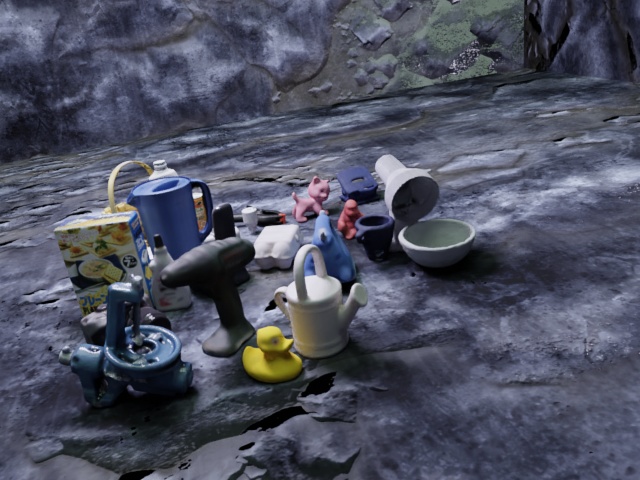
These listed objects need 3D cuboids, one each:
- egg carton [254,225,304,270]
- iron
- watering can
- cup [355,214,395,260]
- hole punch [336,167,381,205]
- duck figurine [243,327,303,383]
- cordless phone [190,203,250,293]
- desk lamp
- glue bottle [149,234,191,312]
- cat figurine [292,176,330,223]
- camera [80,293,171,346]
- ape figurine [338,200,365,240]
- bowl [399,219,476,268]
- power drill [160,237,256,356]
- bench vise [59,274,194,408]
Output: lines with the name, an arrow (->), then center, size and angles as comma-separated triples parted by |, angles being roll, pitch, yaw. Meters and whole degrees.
egg carton -> -0.100, 0.015, 1.390 | 0.107, 0.069, 0.150 | -3, 24, 11
iron -> 0.012, 0.005, 1.285 | 0.118, 0.141, 0.258 | -7, 23, 2
watering can -> -0.002, 0.099, 1.001 | 0.172, 0.194, 0.101 | -5, 23, 7
cup -> 0.122, 0.002, 1.313 | 0.091, 0.095, 0.118 | 10, 29, 36
hole punch -> 0.115, -0.162, 1.703 | 0.109, 0.091, 0.100 | -16, 24, -18
duck figurine -> -0.085, 0.186, 0.966 | 0.104, 0.086, 0.078 | 2, 25, 22
cordless phone -> -0.236, 0.018, 1.279 | 0.093, 0.185, 0.148 | 11, 30, 38
desk lamp -> 0.187, -0.084, 1.340 | 0.118, 0.214, 0.202 | -14, 24, -14
glue bottle -> -0.326, 0.068, 1.209 | 0.078, 0.173, 0.037 | -11, 23, -6
cat figurine -> -0.021, -0.124, 1.624 | 0.128, 0.118, 0.067 | -16, 24, -18
camera -> -0.365, 0.159, 1.103 | 0.136, 0.101, 0.143 | 12, 30, 39
ape figurine -> 0.081, -0.058, 1.471 | 0.078, 0.092, 0.076 | -8, 23, 0
bowl -> 0.259, 0.016, 1.262 | 0.167, 0.075, 0.167 | -7, 23, 3
power drill -> -0.188, 0.099, 1.044 | 0.075, 0.209, 0.230 | 4, 26, 26
bench vise -> -0.325, 0.167, 0.918 | 0.207, 0.220, 0.121 | -13, 24, -11
